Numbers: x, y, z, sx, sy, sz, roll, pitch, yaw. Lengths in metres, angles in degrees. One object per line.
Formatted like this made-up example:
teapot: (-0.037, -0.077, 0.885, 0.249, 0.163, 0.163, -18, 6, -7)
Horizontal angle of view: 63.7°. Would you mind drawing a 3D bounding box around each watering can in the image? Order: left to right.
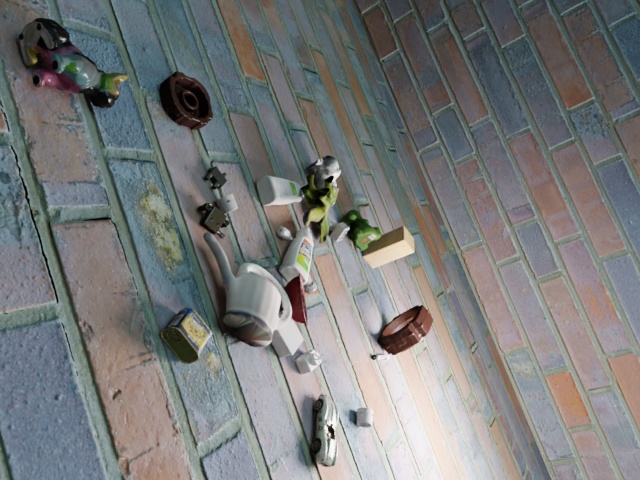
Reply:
watering can: (-0.206, 0.146, 1.385, 0.343, 0.103, 0.230, 41, 37, -28)

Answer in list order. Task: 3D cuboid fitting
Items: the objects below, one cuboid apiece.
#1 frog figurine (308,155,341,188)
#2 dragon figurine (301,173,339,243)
frog figurine: (0.034, -0.258, 2.093, 0.124, 0.136, 0.159, -35, 98, -42)
dragon figurine: (0.006, -0.096, 1.903, 0.420, 0.122, 0.237, -70, 152, -49)
